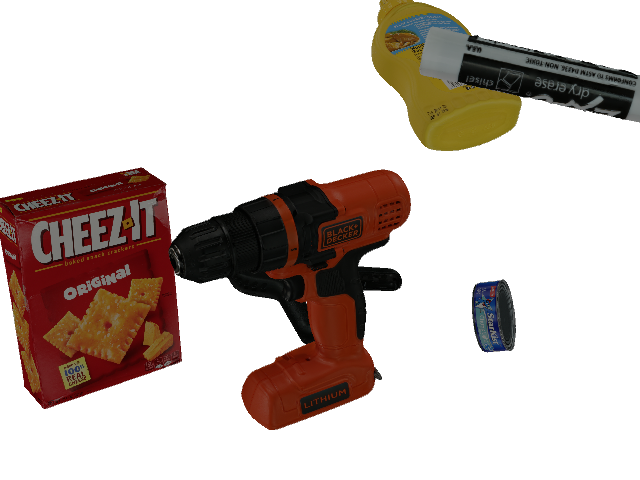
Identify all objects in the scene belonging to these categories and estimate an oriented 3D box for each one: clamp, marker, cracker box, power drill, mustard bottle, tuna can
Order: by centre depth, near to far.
[{"bbox_3d":[0.098,-0.058,0.399,0.121,0.020,0.020,14,2,8],"label":"marker"},{"bbox_3d":[-0.020,0.047,0.780,0.184,0.188,0.057,-16,38,-25],"label":"power drill"},{"bbox_3d":[0.101,-0.167,0.991,0.096,0.192,0.058,-16,-37,-15],"label":"mustard bottle"},{"bbox_3d":[-0.235,0.048,1.109,0.163,0.214,0.072,-16,26,-30],"label":"cracker box"},{"bbox_3d":[-0.037,0.048,1.180,0.210,0.036,0.164,17,31,26],"label":"clamp"},{"bbox_3d":[0.208,0.091,1.281,0.034,0.086,0.086,-7,-3,22],"label":"tuna can"}]
